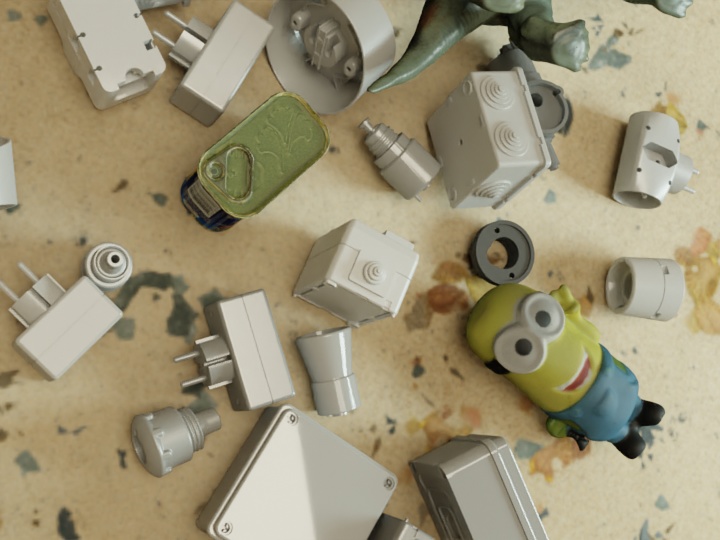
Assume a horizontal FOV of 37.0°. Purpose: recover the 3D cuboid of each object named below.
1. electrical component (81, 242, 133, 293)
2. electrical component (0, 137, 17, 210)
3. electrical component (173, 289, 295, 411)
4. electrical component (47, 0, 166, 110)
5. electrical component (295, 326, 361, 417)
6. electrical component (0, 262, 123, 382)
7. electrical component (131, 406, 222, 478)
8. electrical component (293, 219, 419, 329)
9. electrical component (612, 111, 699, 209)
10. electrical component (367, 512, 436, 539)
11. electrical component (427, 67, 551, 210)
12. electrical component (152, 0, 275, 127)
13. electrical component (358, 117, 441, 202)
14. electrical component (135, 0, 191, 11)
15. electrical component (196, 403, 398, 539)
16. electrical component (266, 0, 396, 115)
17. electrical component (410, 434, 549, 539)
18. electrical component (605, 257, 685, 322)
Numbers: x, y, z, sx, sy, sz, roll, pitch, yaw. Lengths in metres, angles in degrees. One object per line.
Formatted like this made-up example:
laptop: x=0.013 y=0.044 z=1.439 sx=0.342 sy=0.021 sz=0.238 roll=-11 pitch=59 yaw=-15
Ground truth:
electrical component: x=-0.179 y=-0.004 z=0.767 sx=0.035 sy=0.061 sz=0.035 roll=3 pitch=81 yaw=-21
electrical component: x=-0.281 y=-0.061 z=0.719 sx=0.099 sy=0.099 sz=0.064 roll=-12 pitch=93 yaw=-22
electrical component: x=-0.100 y=0.065 z=0.795 sx=0.076 sy=0.047 sz=0.083 roll=-16 pitch=88 yaw=-23
electrical component: x=-0.188 y=-0.170 z=0.790 sx=0.050 sy=0.056 sz=0.089 roll=-27 pitch=92 yaw=-22
electrical component: x=-0.022 y=0.080 z=0.828 sx=0.044 sy=0.044 sz=0.065 roll=-13 pitch=92 yaw=-22
electrical component: x=-0.219 y=0.029 z=0.755 sx=0.076 sy=0.047 sz=0.065 roll=47 pitch=70 yaw=-9
electrical component: x=-0.131 y=0.118 z=0.779 sx=0.062 sy=0.048 sz=0.048 roll=-20 pitch=90 yaw=-29
electrical component: x=0.000 y=0.000 z=0.816 sx=0.062 sy=0.096 sz=0.061 roll=28 pitch=72 yaw=-15
electrical component: x=0.270 y=-0.092 z=0.962 sx=0.079 sy=0.043 sz=0.077 roll=20 pitch=76 yaw=-18
electrical component: x=0.032 y=0.221 z=0.798 sx=0.062 sy=0.096 sz=0.061 roll=33 pitch=75 yaw=-13
electrical component: x=0.100 y=-0.103 z=0.864 sx=0.048 sy=0.100 sz=0.099 roll=-6 pitch=71 yaw=-25
electrical component: x=-0.121 y=-0.167 z=0.820 sx=0.076 sy=0.047 sz=0.083 roll=33 pitch=72 yaw=-14
electrical component: x=0.030 y=-0.092 z=0.871 sx=0.078 sy=0.040 sz=0.040 roll=44 pitch=70 yaw=-10
electrical component: x=-0.157 y=-0.249 z=0.789 sx=0.048 sy=0.099 sz=0.099 roll=-16 pitch=77 yaw=-18
electrical component: x=-0.046 y=0.172 z=0.796 sx=0.109 sy=0.056 sz=0.108 roll=36 pitch=72 yaw=-13
electrical component: x=-0.023 y=-0.178 z=0.835 sx=0.064 sy=0.099 sz=0.099 roll=-41 pitch=98 yaw=-27
electrical component: x=0.095 y=0.188 z=0.837 sx=0.057 sy=0.078 sz=0.113 roll=-23 pitch=91 yaw=-19
electrical component: x=0.246 y=0.015 z=0.932 sx=0.047 sy=0.055 sz=0.055 roll=6 pitch=80 yaw=-17
